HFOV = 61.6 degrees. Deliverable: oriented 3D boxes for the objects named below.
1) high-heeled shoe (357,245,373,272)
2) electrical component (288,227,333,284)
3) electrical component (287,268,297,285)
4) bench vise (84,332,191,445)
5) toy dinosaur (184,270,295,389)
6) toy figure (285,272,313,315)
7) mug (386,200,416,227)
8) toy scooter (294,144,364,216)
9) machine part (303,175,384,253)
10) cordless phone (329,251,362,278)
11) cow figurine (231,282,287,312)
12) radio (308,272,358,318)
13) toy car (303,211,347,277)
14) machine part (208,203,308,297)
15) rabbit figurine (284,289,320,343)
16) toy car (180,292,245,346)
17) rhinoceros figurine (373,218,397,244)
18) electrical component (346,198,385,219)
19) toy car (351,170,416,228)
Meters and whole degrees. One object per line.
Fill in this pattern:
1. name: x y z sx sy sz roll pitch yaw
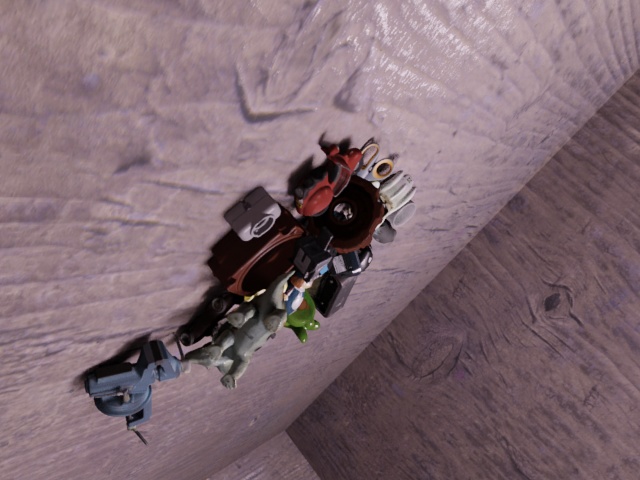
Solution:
1. high-heeled shoe: 0.133 0.030 1.598 0.145 0.086 0.249 -57 179 36
2. electrical component: -0.014 0.027 1.117 0.048 0.075 0.119 -26 160 -37
3. electrical component: -0.066 0.106 1.467 0.115 0.058 0.134 -43 160 11
4. bench vise: -0.400 0.334 1.197 0.223 0.129 0.240 -16 131 -36
5. toy dinosaur: -0.151 0.193 1.219 0.405 0.131 0.192 -45 -175 18
6. toy figure: -0.057 0.123 1.376 0.154 0.058 0.064 -56 -179 20
7. mug: 0.188 -0.101 1.432 0.081 0.107 0.109 -47 149 6
8. toy scooter: 0.011 -0.131 1.090 0.184 0.075 0.135 -45 160 -1
9. machine part: 0.052 -0.060 1.166 0.179 0.179 0.056 -42 164 0
10. cordless phone: 0.078 0.023 1.451 0.089 0.146 0.184 -19 179 21
11. cow figurine: -0.156 0.141 1.357 0.167 0.068 0.098 -42 -177 4
12. radio: 0.023 0.122 1.555 0.073 0.131 0.229 -33 159 -29
13. toy car: -0.003 -0.004 1.280 0.109 0.103 0.161 88 25 -63
14. machine part: -0.123 0.027 1.153 0.201 0.087 0.201 -42 159 2
15. rabbit figurine: -0.070 0.218 1.595 0.121 0.159 0.170 -43 178 -27
16. toy car: -0.256 0.178 1.267 0.202 0.053 0.089 -47 164 27
17. rhinoceros figurine: 0.134 -0.041 1.447 0.073 0.112 0.190 -42 141 16
18. electrical component: 0.109 -0.062 1.276 0.102 0.078 0.045 -25 -162 3
19. toy car: 0.152 -0.089 1.334 0.202 0.073 0.056 -41 -166 -2
